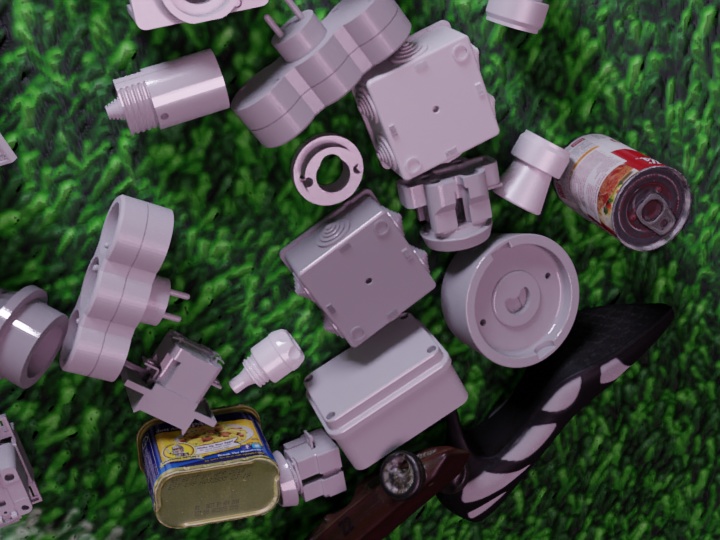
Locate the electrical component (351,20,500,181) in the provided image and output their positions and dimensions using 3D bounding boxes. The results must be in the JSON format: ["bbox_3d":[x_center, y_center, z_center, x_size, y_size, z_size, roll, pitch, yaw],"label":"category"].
[{"bbox_3d":[0.048,-0.125,0.803,0.100,0.048,0.099,-27,119,-7],"label":"electrical component"}]

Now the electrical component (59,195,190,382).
[{"bbox_3d":[-0.162,0.019,0.788,0.074,0.052,0.138,17,105,-25],"label":"electrical component"}]

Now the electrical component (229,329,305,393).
[{"bbox_3d":[-0.076,0.075,0.853,0.061,0.035,0.035,-36,119,1],"label":"electrical component"}]

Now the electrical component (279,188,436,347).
[{"bbox_3d":[0.000,0.000,0.839,0.100,0.048,0.099,-37,119,-1],"label":"electrical component"}]

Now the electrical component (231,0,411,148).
[{"bbox_3d":[-0.037,-0.157,0.758,0.138,0.052,0.073,-40,119,0],"label":"electrical component"}]

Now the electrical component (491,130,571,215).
[{"bbox_3d":[0.137,-0.078,0.856,0.045,0.045,0.055,23,102,-26],"label":"electrical component"}]

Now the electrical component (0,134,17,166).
[{"bbox_3d":[-0.287,-0.104,0.679,0.079,0.063,0.121,-10,123,31],"label":"electrical component"}]

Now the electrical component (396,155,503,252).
[{"bbox_3d":[0.072,-0.050,0.839,0.078,0.058,0.057,-17,113,-12],"label":"electrical component"}]

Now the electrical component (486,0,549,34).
[{"bbox_3d":[0.121,-0.207,0.796,0.045,0.045,0.055,9,109,-22],"label":"electrical component"}]

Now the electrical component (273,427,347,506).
[{"bbox_3d":[-0.047,0.167,0.896,0.055,0.048,0.066,-19,117,-19],"label":"electrical component"}]

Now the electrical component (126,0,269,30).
[{"bbox_3d":[-0.111,-0.195,0.714,0.089,0.055,0.050,-15,116,-13],"label":"electrical component"}]

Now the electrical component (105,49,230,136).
[{"bbox_3d":[-0.136,-0.121,0.744,0.081,0.043,0.043,-19,117,-10],"label":"electrical component"}]

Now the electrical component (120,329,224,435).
[{"bbox_3d":[-0.142,0.084,0.829,0.081,0.042,0.063,30,96,-28],"label":"electrical component"}]

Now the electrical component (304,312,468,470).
[{"bbox_3d":[0.019,0.096,0.870,0.113,0.078,0.057,-33,121,-4],"label":"electrical component"}]

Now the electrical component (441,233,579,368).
[{"bbox_3d":[0.117,0.020,0.878,0.108,0.060,0.108,-5,101,-26],"label":"electrical component"}]

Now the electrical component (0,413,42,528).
[{"bbox_3d":[-0.270,0.154,0.801,0.042,0.064,0.081,-20,117,-12],"label":"electrical component"}]
